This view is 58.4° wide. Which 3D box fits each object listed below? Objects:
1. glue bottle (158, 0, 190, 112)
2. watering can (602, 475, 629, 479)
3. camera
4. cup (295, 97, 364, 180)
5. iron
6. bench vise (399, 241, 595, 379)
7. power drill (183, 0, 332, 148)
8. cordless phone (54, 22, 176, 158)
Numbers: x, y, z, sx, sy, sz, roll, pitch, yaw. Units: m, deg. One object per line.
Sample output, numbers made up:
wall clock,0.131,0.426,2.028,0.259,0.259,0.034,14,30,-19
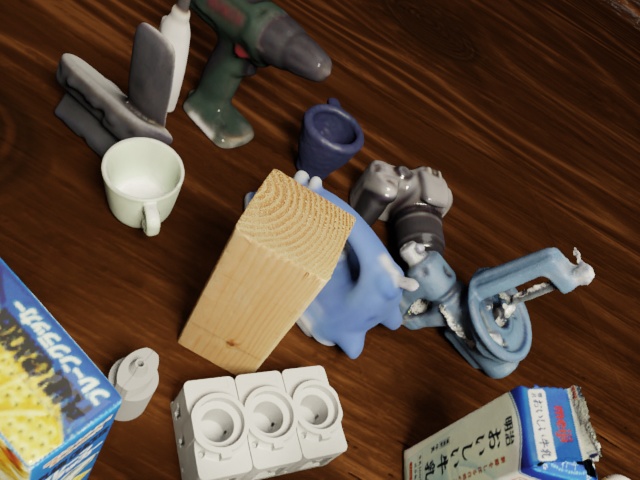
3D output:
glue bottle,-0.193,-0.252,0.743,0.037,0.173,0.078,-1,56,-31
watering can,0.375,0.327,0.604,0.173,0.194,0.101,37,45,1
camera,0.127,-0.037,0.812,0.143,0.100,0.136,15,49,-20
cup,0.003,-0.142,0.827,0.092,0.095,0.117,16,49,-19
iron,0.006,0.002,0.681,0.119,0.141,0.258,-27,71,-41
bench vise,0.197,0.067,0.687,0.208,0.219,0.121,24,46,-12
power drill,-0.101,-0.226,0.752,0.229,0.208,0.076,47,46,10
cordless phone,-0.229,-0.191,0.665,0.147,0.185,0.094,38,45,2
